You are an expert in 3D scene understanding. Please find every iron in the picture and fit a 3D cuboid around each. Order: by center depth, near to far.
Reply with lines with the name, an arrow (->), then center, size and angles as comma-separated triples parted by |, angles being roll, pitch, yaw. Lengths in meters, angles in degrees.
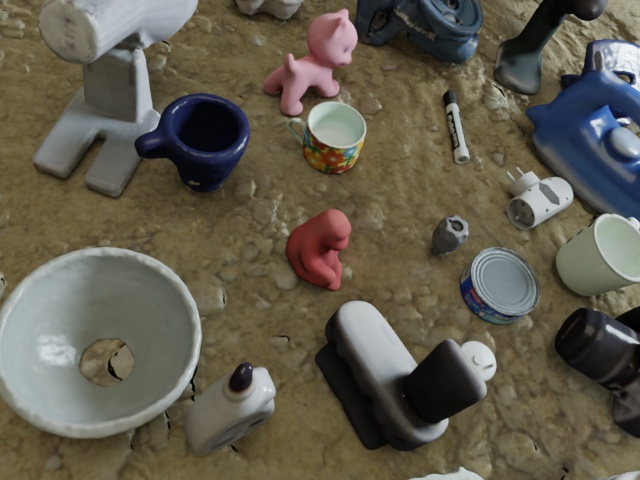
iron -> 0.404, -0.120, 0.750 | 0.119, 0.141, 0.258 | -30, 72, -28

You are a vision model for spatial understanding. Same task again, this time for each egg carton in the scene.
egg carton -> -0.076, -0.387, 0.816 | 0.107, 0.069, 0.150 | 2, 60, -14

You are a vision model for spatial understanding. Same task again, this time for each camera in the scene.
camera -> 0.339, 0.116, 0.620 | 0.137, 0.100, 0.143 | 32, 58, 4

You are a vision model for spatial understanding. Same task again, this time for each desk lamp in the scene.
desk lamp -> -0.209, -0.189, 0.580 | 0.118, 0.213, 0.203 | 19, 58, -4

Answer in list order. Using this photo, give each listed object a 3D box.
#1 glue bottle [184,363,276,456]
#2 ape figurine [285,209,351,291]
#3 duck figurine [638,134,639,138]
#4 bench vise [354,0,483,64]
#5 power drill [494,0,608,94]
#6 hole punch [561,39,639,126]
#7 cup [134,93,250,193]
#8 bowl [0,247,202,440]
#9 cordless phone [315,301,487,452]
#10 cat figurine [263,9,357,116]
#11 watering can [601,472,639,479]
glue bottle -> -0.068, 0.129, 0.459 | 0.078, 0.173, 0.037 | -20, 67, -24
ape figurine -> 0.006, 0.002, 0.600 | 0.076, 0.092, 0.078 | 34, 58, 6
duck figurine -> 0.521, -0.150, 0.831 | 0.105, 0.086, 0.077 | -3, 62, -17
bench vise -> 0.144, -0.341, 0.760 | 0.208, 0.219, 0.121 | 2, 60, -14
power drill -> 0.328, -0.312, 0.800 | 0.075, 0.208, 0.230 | 20, 58, -3
hole punch -> 0.435, -0.233, 0.853 | 0.109, 0.091, 0.101 | 1, 60, -14
cup -> -0.137, -0.091, 0.614 | 0.118, 0.095, 0.091 | -19, 67, -24
bowl -> -0.190, 0.095, 0.504 | 0.167, 0.074, 0.167 | 7, 59, -11
cordless phone -> 0.075, 0.103, 0.506 | 0.094, 0.185, 0.147 | -28, 71, -27
cat figurine -> -0.003, -0.234, 0.719 | 0.128, 0.117, 0.067 | -36, 75, -29
watering can -> 0.273, 0.244, 0.473 | 0.173, 0.194, 0.101 | -8, 63, -19
